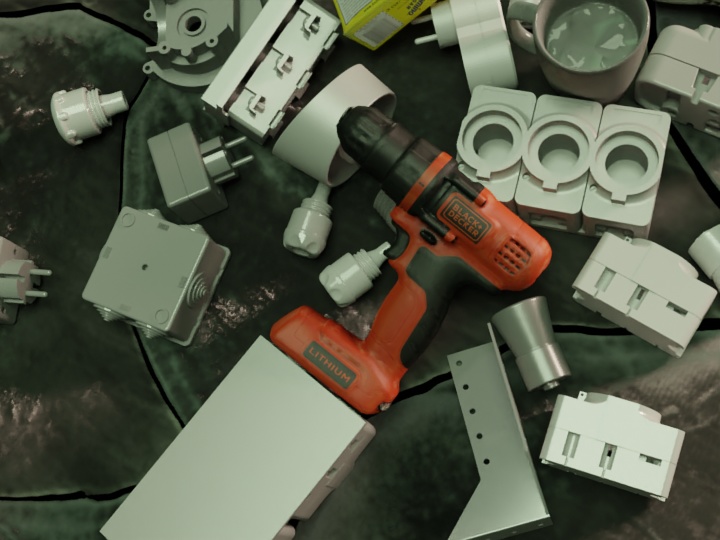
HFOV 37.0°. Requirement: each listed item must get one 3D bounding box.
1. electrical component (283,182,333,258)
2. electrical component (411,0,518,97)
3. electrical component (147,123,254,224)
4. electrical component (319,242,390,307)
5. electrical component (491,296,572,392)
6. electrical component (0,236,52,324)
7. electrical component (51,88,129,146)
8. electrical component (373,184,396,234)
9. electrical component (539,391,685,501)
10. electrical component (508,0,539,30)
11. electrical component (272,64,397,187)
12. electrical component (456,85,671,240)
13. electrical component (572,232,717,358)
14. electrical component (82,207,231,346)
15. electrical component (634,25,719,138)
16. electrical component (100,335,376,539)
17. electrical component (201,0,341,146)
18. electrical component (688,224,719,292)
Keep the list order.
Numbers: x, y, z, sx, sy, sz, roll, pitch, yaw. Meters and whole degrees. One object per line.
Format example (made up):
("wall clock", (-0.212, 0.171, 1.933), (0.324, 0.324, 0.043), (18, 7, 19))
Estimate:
("electrical component", (-0.038, -0.042, 0.868), (0.035, 0.035, 0.061), (16, 76, 16))
("electrical component", (0.079, -0.203, 0.878), (0.074, 0.052, 0.138), (-13, 72, 9))
("electrical component", (-0.126, -0.087, 0.893), (0.077, 0.047, 0.065), (-22, 71, 6))
("electrical component", (0.000, 0.000, 0.848), (0.061, 0.035, 0.035), (-37, 70, -3))
("electrical component", (0.130, 0.057, 0.800), (0.044, 0.044, 0.065), (-23, 76, 5))
("electrical component", (-0.295, 0.009, 0.904), (0.077, 0.047, 0.065), (3, 75, 13))
("electrical component", (-0.233, -0.138, 0.934), (0.062, 0.048, 0.048), (-18, 71, 0))
("electrical component", (0.043, -0.044, 0.845), (0.043, 0.043, 0.081), (-40, 71, 0))
("electrical component", (0.180, 0.122, 0.765), (0.089, 0.050, 0.055), (16, 79, 16))
("electrical component", (0.142, -0.230, 0.878), (0.044, 0.044, 0.065), (10, 82, 15))
("electrical component", (-0.019, -0.116, 0.854), (0.064, 0.099, 0.099), (37, 85, 13))
("electrical component", (0.153, -0.081, 0.822), (0.150, 0.061, 0.089), (11, 77, 15))
("electrical component", (0.209, 0.015, 0.788), (0.089, 0.050, 0.055), (31, 83, 18))
("electrical component", (-0.167, 0.004, 0.876), (0.100, 0.048, 0.099), (20, 80, 17))
("electrical component", (0.266, -0.144, 0.819), (0.095, 0.053, 0.059), (26, 82, 18))
("electrical component", (-0.087, 0.158, 0.809), (0.105, 0.060, 0.186), (38, 85, 19))
("electrical component", (-0.071, -0.170, 0.895), (0.063, 0.079, 0.121), (34, 83, -3))
("electrical component", (0.272, -0.001, 0.785), (0.044, 0.044, 0.065), (-34, 66, 1))
